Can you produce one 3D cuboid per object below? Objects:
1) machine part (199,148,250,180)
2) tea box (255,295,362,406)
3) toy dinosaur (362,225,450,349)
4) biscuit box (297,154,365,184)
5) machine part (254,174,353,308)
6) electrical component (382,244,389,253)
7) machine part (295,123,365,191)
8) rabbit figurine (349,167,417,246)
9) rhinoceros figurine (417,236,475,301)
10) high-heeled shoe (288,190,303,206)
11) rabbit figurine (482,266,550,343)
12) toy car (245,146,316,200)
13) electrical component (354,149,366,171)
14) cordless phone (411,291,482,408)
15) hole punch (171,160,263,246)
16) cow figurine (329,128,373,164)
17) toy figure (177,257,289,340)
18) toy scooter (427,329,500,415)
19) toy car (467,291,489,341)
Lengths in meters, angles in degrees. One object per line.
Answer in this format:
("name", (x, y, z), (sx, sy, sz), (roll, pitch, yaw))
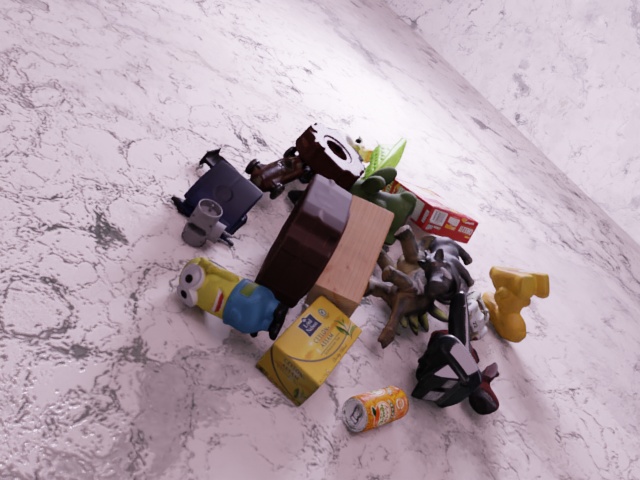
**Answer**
("machine part", (-0.189, -0.129, 1.098), (0.139, 0.039, 0.084), (49, 40, 14))
("tea box", (-0.013, 0.173, 0.868), (0.098, 0.068, 0.169), (41, 34, 5))
("toy dinosaur", (0.200, 0.078, 1.141), (0.198, 0.105, 0.471), (49, 36, -12))
("biscuit box", (0.023, -0.183, 1.336), (0.202, 0.062, 0.059), (-10, 57, -48))
("machine part", (-0.028, 0.004, 0.936), (0.087, 0.201, 0.201), (31, 34, -6))
("electrical component", (0.110, 0.011, 1.204), (0.102, 0.045, 0.078), (-33, 102, -52))
("machine part", (0.027, -0.192, 1.226), (0.179, 0.056, 0.179), (35, 29, -23))
("rabbit figurine", (0.131, -0.090, 1.269), (0.170, 0.159, 0.121), (29, 41, 14))
("rhinoceros figurine", (0.246, 0.056, 1.058), (0.112, 0.073, 0.190), (53, 31, -14))
("high-heeled shoe", (-0.002, -0.003, 1.118), (0.249, 0.086, 0.145), (31, 61, 21))
("rabbit figurine", (0.439, 0.152, 1.257), (0.163, 0.173, 0.122), (5, 9, 40))
("toy car", (-0.075, -0.151, 1.156), (0.089, 0.053, 0.202), (45, 39, 11))
("electrical component", (0.074, -0.205, 1.334), (0.063, 0.021, 0.094), (-12, 61, -49))
("cordless phone", (0.229, 0.195, 0.976), (0.089, 0.146, 0.184), (15, 53, -4))
("hole punch", (-0.182, -0.072, 0.992), (0.142, 0.092, 0.116), (40, 37, -2))
("cow figurine", (0.068, -0.258, 1.469), (0.167, 0.068, 0.098), (10, 36, -36))
("toy figure", (-0.135, 0.089, 0.823), (0.180, 0.082, 0.089), (23, -7, 8))
("toy scooter", (0.296, 0.247, 1.062), (0.135, 0.075, 0.184), (-12, 59, -51))
("toy car", (0.334, 0.161, 1.167), (0.073, 0.056, 0.201), (70, 20, 0))
